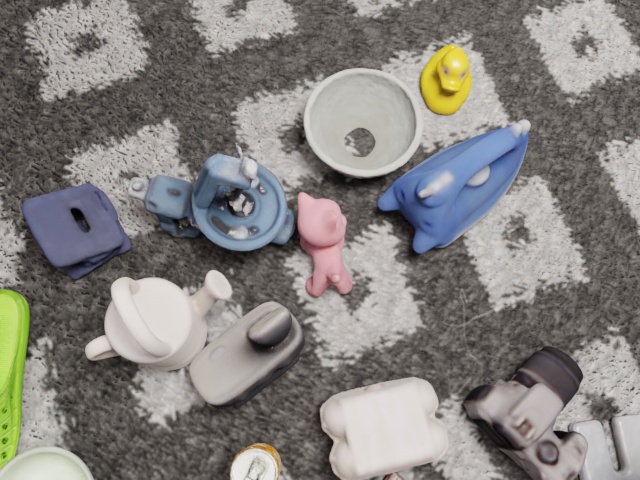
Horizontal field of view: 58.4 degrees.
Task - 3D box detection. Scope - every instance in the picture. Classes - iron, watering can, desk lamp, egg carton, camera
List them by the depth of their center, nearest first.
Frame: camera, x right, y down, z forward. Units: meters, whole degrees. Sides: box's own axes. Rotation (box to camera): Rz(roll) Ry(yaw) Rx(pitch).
[{"bbox_3d":[0.382,0.303,0.628,0.118,0.213,0.203,-7,74,-5],"label":"desk lamp"},{"bbox_3d":[-0.191,0.090,0.672,0.101,0.194,0.173,40,76,9],"label":"watering can"},{"bbox_3d":[0.079,0.232,0.708,0.150,0.069,0.107,-13,75,-6],"label":"egg carton"},{"bbox_3d":[0.277,0.210,0.708,0.137,0.101,0.143,-43,80,-13],"label":"camera"},{"bbox_3d":[0.208,-0.099,0.774,0.258,0.141,0.118,-37,78,-12],"label":"iron"}]

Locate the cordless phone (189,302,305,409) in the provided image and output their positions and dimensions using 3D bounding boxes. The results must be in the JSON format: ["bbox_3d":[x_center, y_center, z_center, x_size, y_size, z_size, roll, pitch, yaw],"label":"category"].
[{"bbox_3d":[-0.088,0.129,0.670,0.148,0.185,0.094,-41,79,-13],"label":"cordless phone"}]

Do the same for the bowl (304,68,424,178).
[{"bbox_3d":[0.059,-0.155,0.817,0.167,0.075,0.167,1,74,-2],"label":"bowl"}]

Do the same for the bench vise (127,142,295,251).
[{"bbox_3d":[-0.136,-0.045,0.700,0.207,0.220,0.121,-8,74,-5],"label":"bench vise"}]

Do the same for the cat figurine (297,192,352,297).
[{"bbox_3d":[0.007,0.003,0.746,0.067,0.118,0.128,-11,74,-5],"label":"cat figurine"}]

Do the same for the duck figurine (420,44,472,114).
[{"bbox_3d":[0.193,-0.250,0.846,0.077,0.086,0.104,9,74,0],"label":"duck figurine"}]

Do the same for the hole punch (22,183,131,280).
[{"bbox_3d":[-0.317,-0.019,0.751,0.101,0.091,0.108,-32,78,-11],"label":"hole punch"}]
